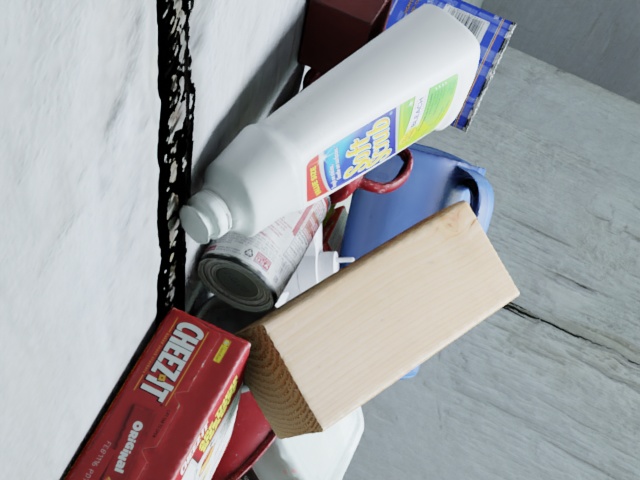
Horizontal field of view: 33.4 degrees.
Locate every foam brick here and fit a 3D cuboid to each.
[{"bbox_3d":[0.019,-0.162,0.789,0.053,0.051,0.078,-61,173,-29],"label":"foam brick"}]

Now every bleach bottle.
[{"bbox_3d":[0.004,-0.069,0.731,0.250,0.068,0.103,-37,161,-32],"label":"bleach bottle"}]

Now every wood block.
[{"bbox_3d":[0.041,0.061,0.836,0.205,0.091,0.090,-31,-179,-28],"label":"wood block"}]

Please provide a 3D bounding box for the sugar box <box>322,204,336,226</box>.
[{"bbox_3d":[0.011,-0.089,1.107,0.176,0.048,0.093,104,11,-72],"label":"sugar box"}]

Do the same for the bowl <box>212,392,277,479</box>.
[{"bbox_3d":[-0.100,0.182,1.002,0.162,0.055,0.162,-40,-170,8],"label":"bowl"}]

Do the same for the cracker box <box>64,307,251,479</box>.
[{"bbox_3d":[-0.124,0.169,0.799,0.214,0.072,0.164,105,12,-61],"label":"cracker box"}]

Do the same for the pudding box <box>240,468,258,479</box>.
[{"bbox_3d":[-0.072,0.217,1.182,0.090,0.113,0.039,-20,-155,29],"label":"pudding box"}]

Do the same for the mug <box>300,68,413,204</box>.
[{"bbox_3d":[0.018,-0.077,0.852,0.081,0.117,0.093,-56,176,-33],"label":"mug"}]

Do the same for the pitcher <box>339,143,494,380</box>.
[{"bbox_3d":[0.087,0.021,1.118,0.149,0.145,0.243,-35,140,-83],"label":"pitcher"}]

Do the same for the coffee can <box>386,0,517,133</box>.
[{"bbox_3d":[0.083,-0.167,0.917,0.103,0.140,0.103,26,89,-85],"label":"coffee can"}]

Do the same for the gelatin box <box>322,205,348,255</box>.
[{"bbox_3d":[-0.008,0.001,1.194,0.073,0.030,0.089,-18,-156,26],"label":"gelatin box"}]

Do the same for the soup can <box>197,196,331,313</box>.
[{"bbox_3d":[-0.043,-0.003,0.823,0.102,0.068,0.069,-61,174,-32],"label":"soup can"}]
